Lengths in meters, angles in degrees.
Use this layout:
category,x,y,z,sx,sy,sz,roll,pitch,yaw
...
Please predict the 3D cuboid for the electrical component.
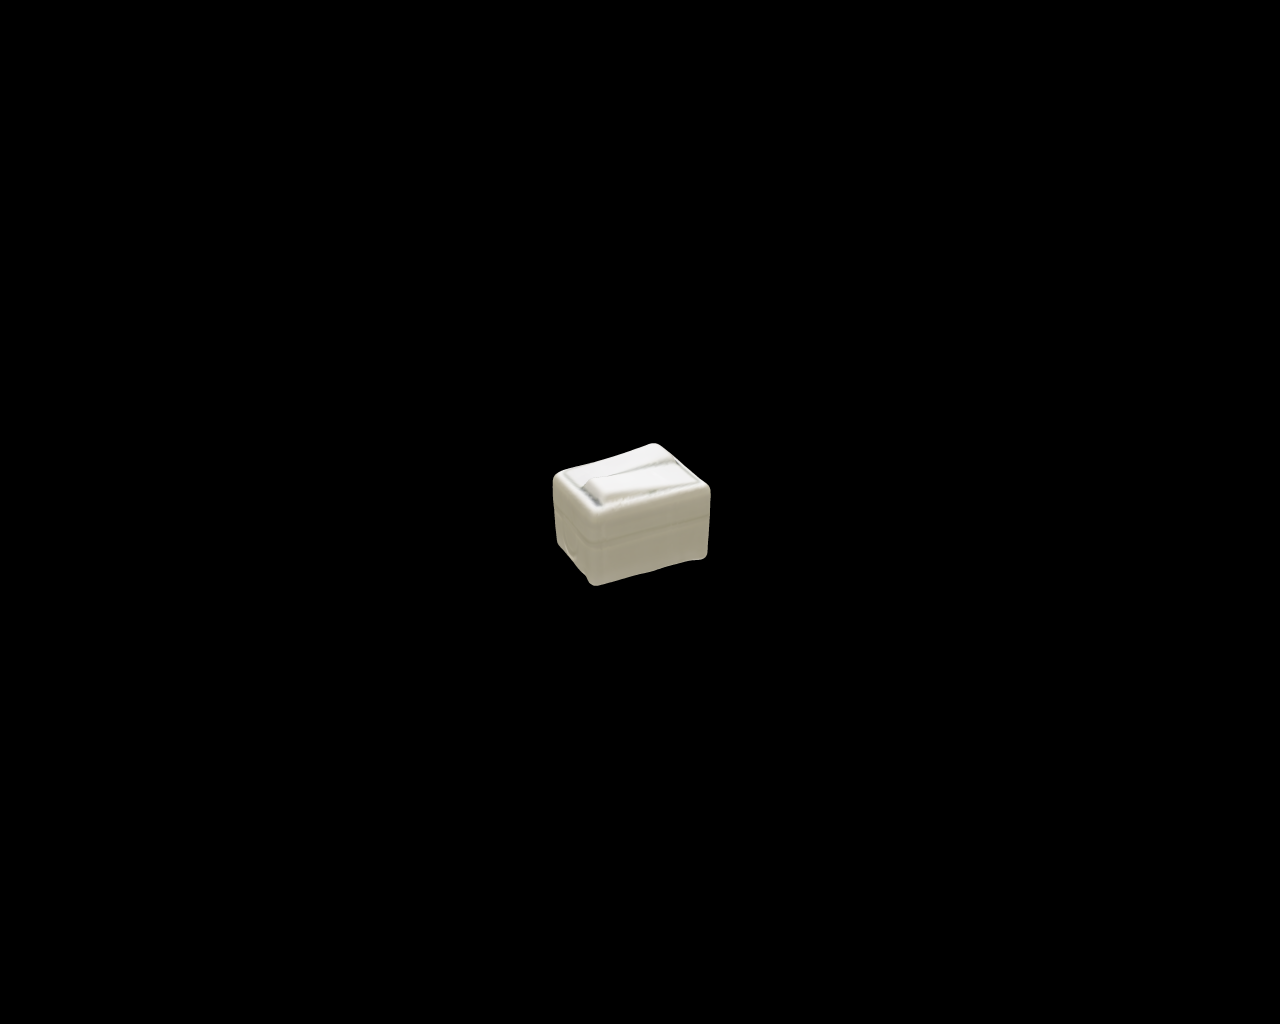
category,x,y,z,sx,sy,sz,roll,pitch,yaw
electrical component,0.001,-0.003,0.650,0.096,0.061,0.062,-13,32,-22
